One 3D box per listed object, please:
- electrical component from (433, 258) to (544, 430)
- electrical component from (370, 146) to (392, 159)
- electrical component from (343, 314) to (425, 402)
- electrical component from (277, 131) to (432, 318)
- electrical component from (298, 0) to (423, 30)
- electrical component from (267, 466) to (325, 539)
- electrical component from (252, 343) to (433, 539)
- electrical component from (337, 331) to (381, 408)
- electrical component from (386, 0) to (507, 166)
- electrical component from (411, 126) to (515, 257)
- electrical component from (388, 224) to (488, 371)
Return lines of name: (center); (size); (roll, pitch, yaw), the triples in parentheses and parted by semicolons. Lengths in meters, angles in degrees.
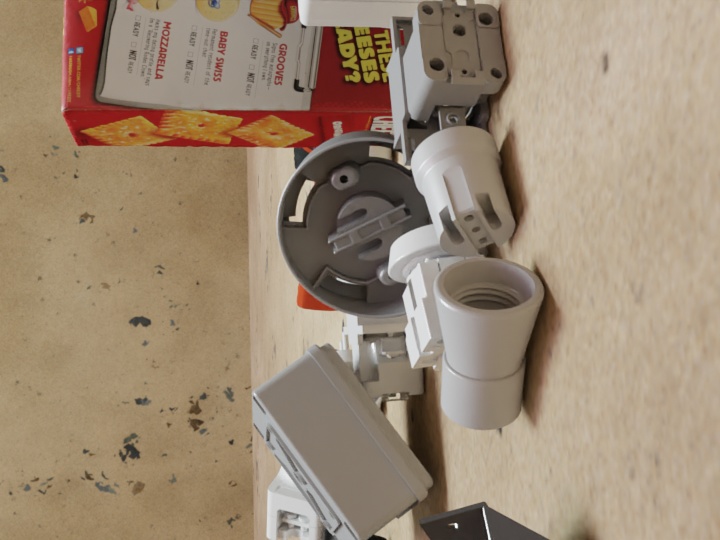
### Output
electrical component: (0.052, 0.033, 0.447); (0.044, 0.044, 0.065); (-104, 12, -57)
electrical component: (0.004, -0.100, 0.745); (0.044, 0.044, 0.065); (-115, 21, -69)
electrical component: (0.017, 0.049, 0.671); (0.081, 0.042, 0.063); (155, 111, -81)
electrical component: (0.006, -0.026, 0.568); (0.064, 0.099, 0.099); (-98, 10, -73)
electrical component: (0.000, -0.169, 0.582); (0.061, 0.096, 0.061); (103, 164, -59)
electrical component: (-0.039, 0.183, 0.905); (0.089, 0.050, 0.055); (-48, -35, -60)
electrical component: (-0.015, 0.111, 0.657); (0.108, 0.056, 0.108); (52, 165, 12)
electrical component: (-0.010, 0.087, 0.835); (0.077, 0.043, 0.079); (106, 161, -61)
electrical component: (0.040, -0.091, 0.507); (0.063, 0.042, 0.081); (113, 154, -66)
electrical component: (0.047, -0.034, 0.479); (0.040, 0.040, 0.046); (102, 160, -54)
electrical component: (0.040, 0.011, 0.505); (0.066, 0.048, 0.055); (110, 151, -66)
